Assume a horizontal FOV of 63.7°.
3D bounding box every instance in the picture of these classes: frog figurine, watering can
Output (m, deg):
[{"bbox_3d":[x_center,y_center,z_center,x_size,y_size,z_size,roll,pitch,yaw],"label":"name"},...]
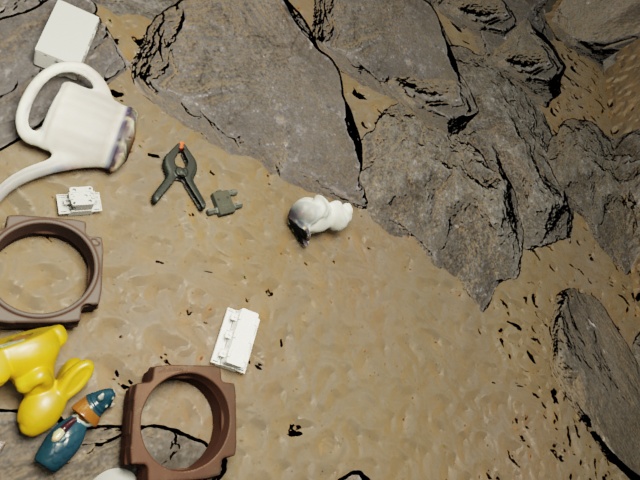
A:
[{"bbox_3d":[0.004,-0.065,1.288,0.161,0.124,0.134,-34,-29,-19],"label":"frog figurine"},{"bbox_3d":[-0.508,-0.202,1.056,0.223,0.353,0.103,20,-21,-24],"label":"watering can"}]
